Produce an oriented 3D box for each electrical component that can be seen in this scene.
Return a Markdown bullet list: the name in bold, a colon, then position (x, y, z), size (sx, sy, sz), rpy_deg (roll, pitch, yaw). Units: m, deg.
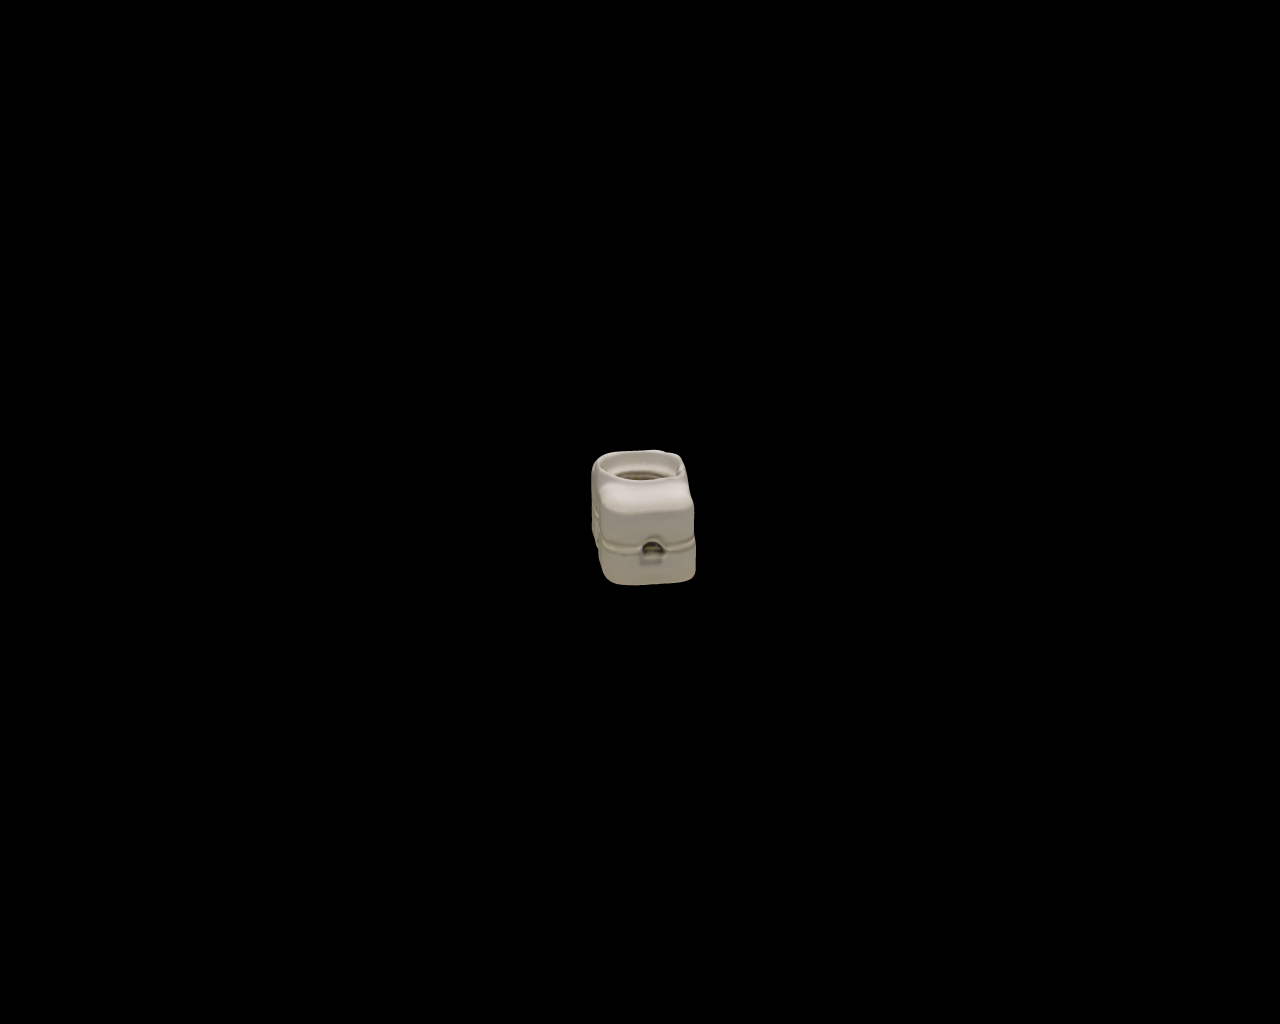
- **electrical component**: position (0.001, -0.003, 0.650), size (0.054, 0.059, 0.095), rpy_deg (-3, 22, -7)
